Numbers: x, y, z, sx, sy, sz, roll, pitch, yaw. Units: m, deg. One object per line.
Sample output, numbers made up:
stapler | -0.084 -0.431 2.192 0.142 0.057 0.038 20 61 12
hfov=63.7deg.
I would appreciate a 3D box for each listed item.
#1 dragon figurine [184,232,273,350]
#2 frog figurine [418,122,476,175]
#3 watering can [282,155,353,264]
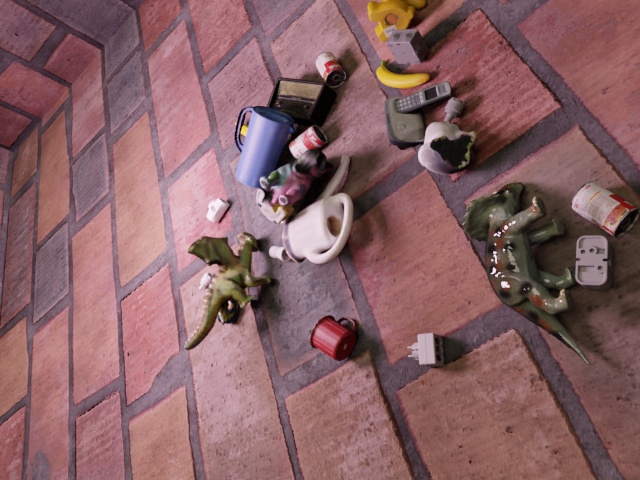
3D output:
dragon figurine | -0.291 0.104 1.473 0.243 0.417 0.120 53 132 -1
frog figurine | 0.302 -0.226 1.263 0.137 0.121 0.161 -31 18 1
watering can | 0.004 -0.072 1.437 0.222 0.102 0.356 -25 43 34
